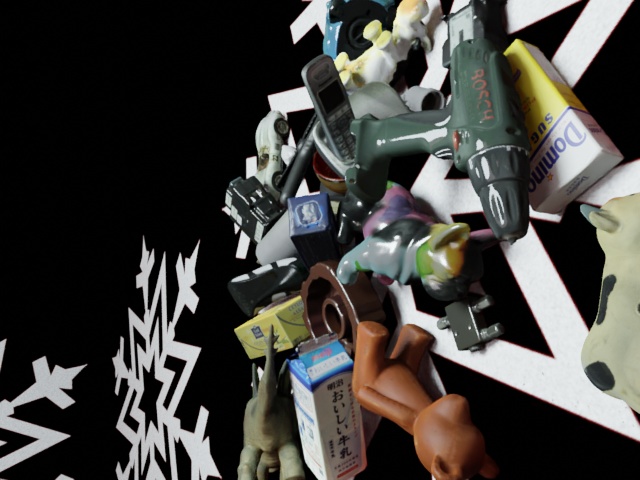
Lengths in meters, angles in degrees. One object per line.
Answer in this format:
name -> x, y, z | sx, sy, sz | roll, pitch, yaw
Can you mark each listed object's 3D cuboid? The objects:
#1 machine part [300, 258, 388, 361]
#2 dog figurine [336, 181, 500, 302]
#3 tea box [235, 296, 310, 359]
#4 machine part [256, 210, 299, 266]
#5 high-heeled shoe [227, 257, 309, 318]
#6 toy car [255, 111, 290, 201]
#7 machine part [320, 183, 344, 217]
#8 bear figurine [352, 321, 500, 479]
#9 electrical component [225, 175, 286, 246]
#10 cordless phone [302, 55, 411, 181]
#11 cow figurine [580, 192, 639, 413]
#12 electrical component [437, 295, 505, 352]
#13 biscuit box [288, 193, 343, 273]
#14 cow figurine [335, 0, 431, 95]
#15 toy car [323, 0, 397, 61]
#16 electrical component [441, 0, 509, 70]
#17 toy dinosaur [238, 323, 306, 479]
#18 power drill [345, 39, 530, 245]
machine part -> 0.034, 0.116, 0.816 | 0.180, 0.056, 0.179 | 35, 131, 51
dog figurine -> 0.126, -0.012, 0.690 | 0.219, 0.108, 0.191 | -18, 67, 51
tea box -> -0.070, 0.154, 0.966 | 0.169, 0.098, 0.068 | -31, 88, 51
machine part -> -0.050, -0.008, 0.996 | 0.243, 0.079, 0.079 | -44, 49, 45
high-heeled shoe -> -0.087, 0.075, 1.022 | 0.086, 0.145, 0.249 | 59, 158, -9
toy car -> -0.105, -0.173, 1.129 | 0.073, 0.056, 0.201 | -9, 78, 58
machine part -> 0.029, -0.087, 0.893 | 0.039, 0.084, 0.139 | 86, -178, -62
bear figurine -> 0.125, 0.191, 0.642 | 0.196, 0.120, 0.131 | 24, 102, 55
electrical component -> -0.135, -0.062, 1.088 | 0.134, 0.058, 0.114 | 47, 149, 13
cordless phone -> 0.047, -0.188, 0.736 | 0.089, 0.146, 0.184 | 37, 161, 43
cow figurine -> 0.278, 0.043, 0.456 | 0.127, 0.085, 0.194 | 25, 107, 50
electrical component -> 0.181, 0.104, 0.655 | 0.094, 0.021, 0.063 | -40, 53, 48
biscuit box -> -0.002, -0.002, 0.826 | 0.202, 0.063, 0.059 | 69, -166, -69
cow figurine -> 0.106, -0.272, 0.789 | 0.167, 0.098, 0.068 | -38, 45, 26
toy car -> 0.058, -0.325, 0.864 | 0.103, 0.109, 0.161 | -98, 15, -63
electrical component -> 0.192, -0.237, 0.667 | 0.075, 0.048, 0.119 | -22, 67, 56
toy dinosaur -> -0.081, 0.303, 0.886 | 0.470, 0.105, 0.199 | 102, 167, -54
power drill -> 0.126, -0.096, 0.597 | 0.207, 0.086, 0.232 | -13, 68, 47
